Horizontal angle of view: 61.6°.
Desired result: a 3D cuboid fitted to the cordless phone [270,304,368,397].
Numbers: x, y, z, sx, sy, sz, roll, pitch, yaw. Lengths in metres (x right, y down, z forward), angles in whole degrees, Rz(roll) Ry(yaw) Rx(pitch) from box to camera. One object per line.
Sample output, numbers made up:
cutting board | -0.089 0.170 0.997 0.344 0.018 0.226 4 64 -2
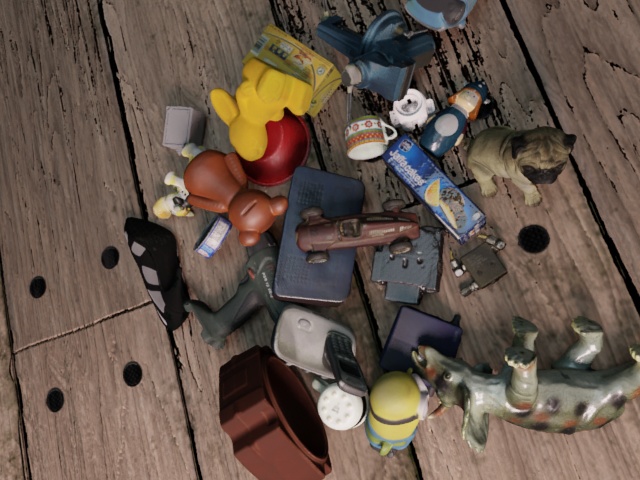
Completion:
cordless phone | -0.003 0.185 0.852 0.146 0.184 0.088 25 99 -15

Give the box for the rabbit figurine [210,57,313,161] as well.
rabbit figurine | -0.121 -0.231 0.958 0.163 0.122 0.173 29 110 25

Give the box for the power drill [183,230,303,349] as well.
power drill | -0.146 0.087 0.995 0.207 0.086 0.232 -34 74 3

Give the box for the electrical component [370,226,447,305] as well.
electrical component | 0.149 0.040 0.905 0.115 0.058 0.134 5 82 22

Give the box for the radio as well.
radio | -0.002 -0.003 0.927 0.131 0.073 0.229 10 78 -3

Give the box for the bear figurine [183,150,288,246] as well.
bear figurine | -0.145 -0.074 0.952 0.196 0.132 0.120 37 88 14

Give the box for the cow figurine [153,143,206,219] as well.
cow figurine | -0.255 -0.101 1.066 0.098 0.068 0.167 33 94 14

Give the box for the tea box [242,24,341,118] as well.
tea box | -0.053 -0.325 1.029 0.170 0.068 0.098 41 97 19

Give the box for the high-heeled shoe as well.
high-heeled shoe | -0.331 0.064 1.078 0.249 0.086 0.145 40 127 37

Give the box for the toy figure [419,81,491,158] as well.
toy figure | 0.235 -0.211 0.920 0.064 0.058 0.154 38 94 -18

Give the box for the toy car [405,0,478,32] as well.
toy car | 0.231 -0.434 0.930 0.109 0.103 0.161 41 106 22

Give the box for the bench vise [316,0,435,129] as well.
bench vise | 0.076 -0.330 0.934 0.241 0.128 0.224 39 63 24

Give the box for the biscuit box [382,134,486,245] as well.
biscuit box | 0.191 -0.087 0.909 0.059 0.062 0.203 -42 71 7

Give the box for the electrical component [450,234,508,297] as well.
electrical component | 0.259 0.037 0.874 0.102 0.045 0.078 -29 71 13

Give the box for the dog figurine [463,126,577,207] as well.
dog figurine | 0.289 -0.138 0.816 0.173 0.190 0.121 16 86 22

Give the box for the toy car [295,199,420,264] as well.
toy car | 0.060 -0.016 0.866 0.202 0.053 0.089 -6 75 -1

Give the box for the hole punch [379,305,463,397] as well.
hole punch | 0.161 0.170 0.865 0.116 0.092 0.142 20 85 17

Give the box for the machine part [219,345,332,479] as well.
machine part | -0.069 0.280 0.848 0.087 0.201 0.201 -31 117 5

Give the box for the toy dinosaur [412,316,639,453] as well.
toy dinosaur | 0.342 0.216 0.771 0.405 0.131 0.192 5 118 -2

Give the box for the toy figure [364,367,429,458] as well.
toy figure | 0.109 0.268 0.816 0.089 0.180 0.082 -15 52 -26
